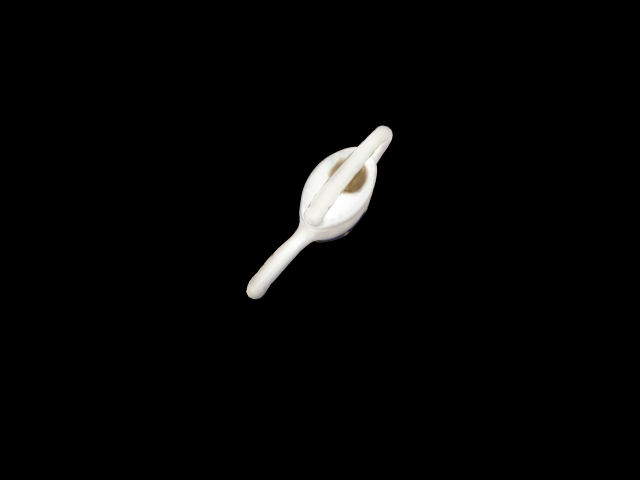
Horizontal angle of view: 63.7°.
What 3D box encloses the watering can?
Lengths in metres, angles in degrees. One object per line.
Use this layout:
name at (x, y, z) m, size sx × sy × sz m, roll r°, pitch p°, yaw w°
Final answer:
watering can at (0.003, -0.043, 0.850) m, size 0.104 × 0.350 × 0.222 m, roll 38°, pitch -8°, yaw 6°
